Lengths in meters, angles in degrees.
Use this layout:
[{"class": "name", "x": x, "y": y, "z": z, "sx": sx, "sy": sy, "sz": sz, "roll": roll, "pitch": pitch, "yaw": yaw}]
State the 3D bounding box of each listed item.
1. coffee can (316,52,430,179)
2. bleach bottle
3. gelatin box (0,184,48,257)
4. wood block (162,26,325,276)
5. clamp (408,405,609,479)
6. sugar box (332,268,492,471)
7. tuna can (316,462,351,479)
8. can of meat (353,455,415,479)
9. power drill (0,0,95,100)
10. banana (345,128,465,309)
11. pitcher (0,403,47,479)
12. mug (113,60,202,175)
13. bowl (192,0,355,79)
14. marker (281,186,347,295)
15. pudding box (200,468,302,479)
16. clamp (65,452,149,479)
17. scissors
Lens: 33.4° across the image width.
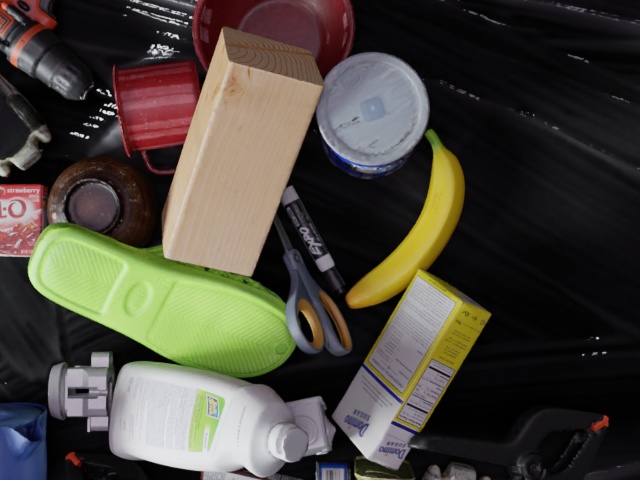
[{"class": "coffee can", "x": 0.049, "y": -0.116, "z": 1.027, "sx": 0.103, "sy": 0.140, "sz": 0.103, "roll": 0, "pitch": 88, "yaw": 1}, {"class": "bleach bottle", "x": -0.102, "y": 0.173, "z": 0.978, "sx": 0.067, "sy": 0.251, "sz": 0.102, "roll": 7, "pitch": 88, "yaw": -40}, {"class": "gelatin box", "x": -0.324, "y": -0.020, "z": 1.088, "sx": 0.089, "sy": 0.030, "sz": 0.073, "roll": 1, "pitch": 88, "yaw": 1}, {"class": "wood block", "x": -0.078, "y": -0.081, "z": 1.003, "sx": 0.090, "sy": 0.090, "sz": 0.206, "roll": 13, "pitch": 118, "yaw": -17}, {"class": "clamp", "x": 0.189, "y": 0.213, "z": 1.027, "sx": 0.209, "sy": 0.036, "sz": 0.164, "roll": -33, "pitch": 100, "yaw": -21}, {"class": "sugar box", "x": 0.086, "y": 0.124, "z": 1.033, "sx": 0.048, "sy": 0.093, "sz": 0.176, "roll": 25, "pitch": 97, "yaw": -27}, {"class": "tuna can", "x": 0.012, "y": 0.261, "z": 1.043, "sx": 0.034, "sy": 0.086, "sz": 0.086, "roll": 1, "pitch": 88, "yaw": 0}, {"class": "can of meat", "x": 0.059, "y": 0.261, "z": 1.034, "sx": 0.057, "sy": 0.102, "sz": 0.084, "roll": 4, "pitch": 90, "yaw": 1}, {"class": "power drill", "x": -0.262, "y": -0.258, "z": 1.081, "sx": 0.184, "sy": 0.057, "sz": 0.187, "roll": 38, "pitch": 89, "yaw": 3}, {"class": "banana", "x": 0.096, "y": -0.010, "z": 1.075, "sx": 0.069, "sy": 0.037, "sz": 0.198, "roll": 26, "pitch": 89, "yaw": 7}, {"class": "pitcher", "x": -0.333, "y": 0.283, "z": 1.039, "sx": 0.145, "sy": 0.149, "sz": 0.243, "roll": -3, "pitch": 91, "yaw": -14}, {"class": "mug", "x": -0.155, "y": -0.122, "z": 1.063, "sx": 0.081, "sy": 0.093, "sz": 0.117, "roll": -9, "pitch": 107, "yaw": -4}, {"class": "bowl", "x": -0.044, "y": -0.207, "z": 1.072, "sx": 0.162, "sy": 0.055, "sz": 0.162, "roll": 0, "pitch": 85, "yaw": 4}, {"class": "marker", "x": -0.007, "y": 0.001, "z": 1.085, "sx": 0.020, "sy": 0.020, "sz": 0.121, "roll": -29, "pitch": 88, "yaw": 0}, {"class": "pudding box", "x": -0.070, "y": 0.277, "z": 1.068, "sx": 0.113, "sy": 0.039, "sz": 0.090, "roll": 12, "pitch": 91, "yaw": 4}, {"class": "clamp", "x": -0.192, "y": 0.261, "z": 1.029, "sx": 0.172, "sy": 0.120, "sz": 0.039, "roll": 15, "pitch": 122, "yaw": 27}, {"class": "scissors", "x": -0.031, "y": 0.031, "z": 1.056, "sx": 0.016, "sy": 0.096, "sz": 0.202, "roll": -31, "pitch": 90, "yaw": 28}]
